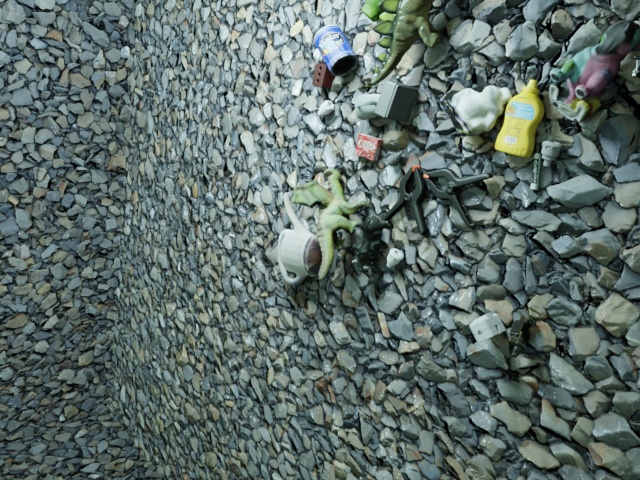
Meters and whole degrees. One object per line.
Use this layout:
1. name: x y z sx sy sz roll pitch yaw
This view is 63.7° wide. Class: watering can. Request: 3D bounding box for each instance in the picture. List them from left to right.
1. watering can: -0.078 0.003 1.918 0.225 0.104 0.346 9 99 43

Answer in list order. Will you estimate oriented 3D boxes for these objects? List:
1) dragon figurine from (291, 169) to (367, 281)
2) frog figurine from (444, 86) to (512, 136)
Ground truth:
1. dragon figurine: 0.005 -0.086 1.702 0.242 0.419 0.120 34 143 -5
2. frog figurine: 0.436 -0.363 1.406 0.159 0.120 0.140 -31 58 4
